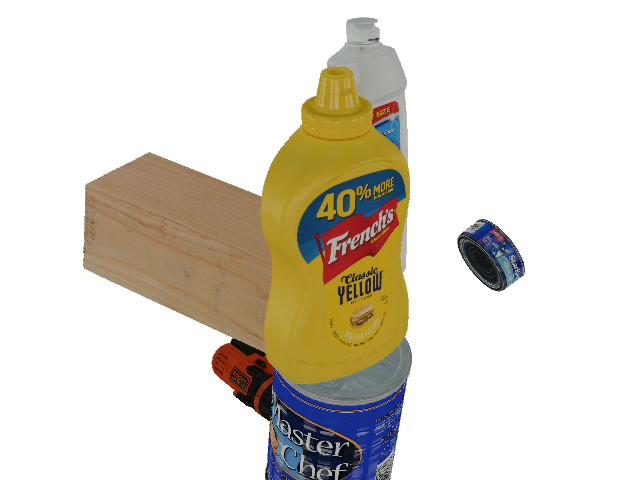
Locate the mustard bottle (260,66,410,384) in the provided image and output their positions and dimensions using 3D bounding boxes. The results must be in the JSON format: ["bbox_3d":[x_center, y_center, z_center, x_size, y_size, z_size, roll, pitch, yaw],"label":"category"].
[{"bbox_3d":[0.010,-0.011,0.642,0.096,0.192,0.058,-18,33,-28],"label":"mustard bottle"}]

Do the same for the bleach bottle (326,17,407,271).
[{"bbox_3d":[0.034,-0.086,1.028,0.102,0.251,0.068,-9,23,-18],"label":"bleach bottle"}]

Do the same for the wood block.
[{"bbox_3d":[-0.095,0.009,0.916,0.206,0.090,0.090,22,32,23],"label":"wood block"}]

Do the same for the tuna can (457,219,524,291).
[{"bbox_3d":[0.203,0.018,1.280,0.033,0.086,0.086,-36,10,-14],"label":"tuna can"}]

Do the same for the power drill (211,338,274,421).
[{"bbox_3d":[-0.037,0.110,1.204,0.057,0.188,0.185,14,11,-46],"label":"power drill"}]

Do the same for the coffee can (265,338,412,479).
[{"bbox_3d":[0.011,0.136,0.825,0.103,0.140,0.103,3,36,-3],"label":"coffee can"}]
